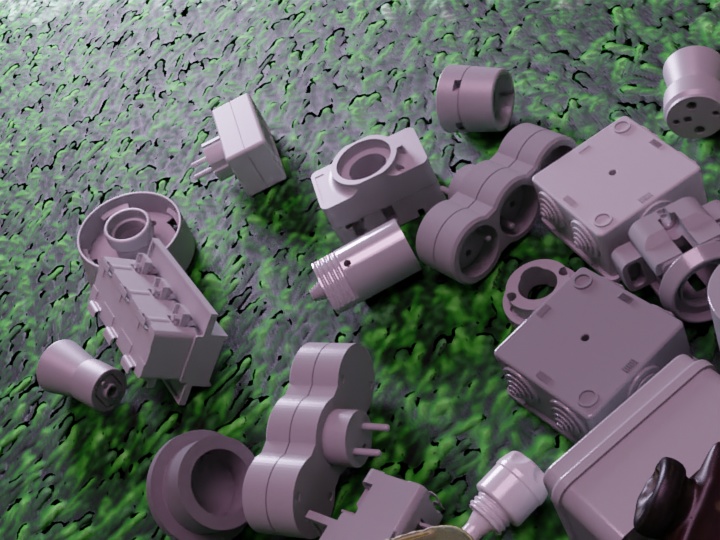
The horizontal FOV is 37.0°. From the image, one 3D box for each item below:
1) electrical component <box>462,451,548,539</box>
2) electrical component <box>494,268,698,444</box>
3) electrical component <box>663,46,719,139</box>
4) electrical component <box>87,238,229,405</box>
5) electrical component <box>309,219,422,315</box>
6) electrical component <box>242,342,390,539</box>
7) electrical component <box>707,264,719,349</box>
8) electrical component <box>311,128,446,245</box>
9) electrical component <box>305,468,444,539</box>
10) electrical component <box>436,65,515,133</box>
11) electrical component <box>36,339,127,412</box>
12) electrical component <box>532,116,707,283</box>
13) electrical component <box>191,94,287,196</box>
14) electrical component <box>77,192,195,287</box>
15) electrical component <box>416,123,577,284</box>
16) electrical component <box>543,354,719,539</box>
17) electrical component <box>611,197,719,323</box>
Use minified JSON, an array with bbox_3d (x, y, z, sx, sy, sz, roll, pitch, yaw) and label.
[{"bbox_3d":[0.080,0.136,0.624,0.061,0.035,0.035,-43,44,-11],"label":"electrical component"},{"bbox_3d":[0.143,0.055,0.657,0.100,0.048,0.100,-42,44,-13],"label":"electrical component"},{"bbox_3d":[0.244,-0.129,0.783,0.045,0.045,0.055,-7,47,23],"label":"electrical component"},{"bbox_3d":[-0.159,0.036,0.823,0.121,0.063,0.078,44,119,47],"label":"electrical component"},{"bbox_3d":[0.000,0.000,0.794,0.081,0.043,0.043,-29,42,2],"label":"electrical component"},{"bbox_3d":[-0.016,0.107,0.692,0.074,0.052,0.138,-1,49,28],"label":"electrical component"},{"bbox_3d":[0.253,0.033,0.603,0.108,0.060,0.108,-12,32,7],"label":"electrical component"},{"bbox_3d":[0.013,-0.067,0.842,0.089,0.055,0.050,-25,42,5],"label":"electrical component"},{"bbox_3d":[0.014,0.156,0.637,0.081,0.042,0.063,11,53,35],"label":"electrical component"},{"bbox_3d":[0.094,-0.138,0.868,0.047,0.055,0.055,7,53,29],"label":"electrical component"},{"bbox_3d":[-0.213,0.084,0.834,0.065,0.044,0.044,18,60,34],"label":"electrical component"},{"bbox_3d":[0.179,-0.051,0.740,0.100,0.048,0.099,-34,43,-5],"label":"electrical component"},{"bbox_3d":[-0.116,-0.103,0.956,0.076,0.047,0.083,-26,42,4],"label":"electrical component"},{"bbox_3d":[-0.191,-0.017,0.920,0.099,0.064,0.099,-5,48,6],"label":"electrical component"},{"bbox_3d":[0.090,-0.055,0.791,0.138,0.052,0.074,-44,44,-16],"label":"electrical component"},{"bbox_3d":[0.161,0.110,0.573,0.113,0.078,0.057,-38,45,-10],"label":"electrical component"},{"bbox_3d":[0.207,-0.004,0.673,0.078,0.058,0.057,-26,39,4],"label":"electrical component"}]
